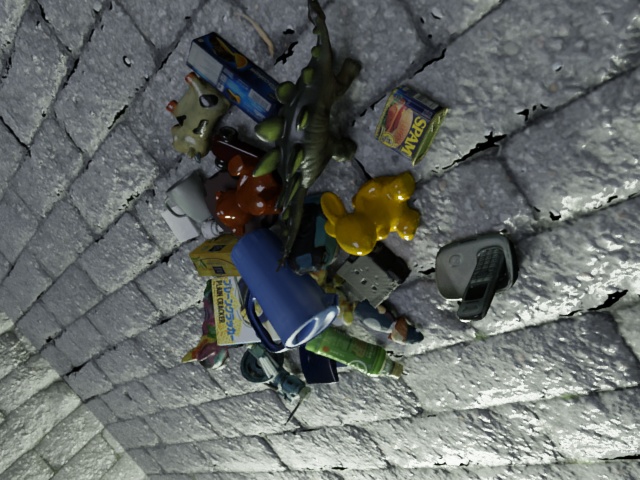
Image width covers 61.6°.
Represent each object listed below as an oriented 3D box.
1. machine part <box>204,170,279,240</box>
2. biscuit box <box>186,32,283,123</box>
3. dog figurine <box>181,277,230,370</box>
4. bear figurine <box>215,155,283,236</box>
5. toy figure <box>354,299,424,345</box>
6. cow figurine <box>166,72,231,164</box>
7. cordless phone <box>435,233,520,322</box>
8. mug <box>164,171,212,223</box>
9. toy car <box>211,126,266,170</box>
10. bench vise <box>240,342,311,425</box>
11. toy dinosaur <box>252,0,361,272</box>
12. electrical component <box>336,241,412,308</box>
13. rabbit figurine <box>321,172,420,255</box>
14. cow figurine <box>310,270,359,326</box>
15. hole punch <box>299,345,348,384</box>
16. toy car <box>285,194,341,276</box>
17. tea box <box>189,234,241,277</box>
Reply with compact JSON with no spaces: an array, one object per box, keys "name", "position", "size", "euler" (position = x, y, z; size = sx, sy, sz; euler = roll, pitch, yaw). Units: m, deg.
[{"name":"machine part","position":[-0.178,-0.081,1.185],"size":[0.180,0.056,0.179],"euler":[21,131,26]},{"name":"biscuit box","position":[-0.150,-0.297,0.996],"size":[0.203,0.063,0.059],"euler":[40,136,5]},{"name":"dog figurine","position":[-0.270,0.217,1.361],"size":[0.109,0.219,0.191],"euler":[-13,113,39]},{"name":"bear figurine","position":[-0.154,-0.080,1.045],"size":[0.196,0.132,0.120],"euler":[-27,87,35]},{"name":"toy figure","position":[0.146,0.176,1.133],"size":[0.155,0.058,0.064],"euler":[33,174,11]},{"name":"cow figurine","position":[-0.246,-0.245,1.098],"size":[0.127,0.085,0.195],"euler":[50,133,-2]},{"name":"cordless phone","position":[0.243,0.078,0.889],"size":[0.147,0.184,0.088],"euler":[-16,115,43]},{"name":"mug","position":[-0.300,-0.087,1.245],"size":[0.109,0.081,0.107],"euler":[-36,108,10]},{"name":"toy car","position":[-0.126,-0.160,1.082],"size":[0.202,0.053,0.089],"euler":[23,131,7]},{"name":"bench vise","position":[-0.129,0.334,1.398],"size":[0.224,0.129,0.240],"euler":[37,159,37]},{"name":"toy dinosaur","position":[-0.029,-0.156,0.913],"size":[0.105,0.198,0.470],"euler":[24,131,26]},{"name":"electrical component","position":[0.102,0.068,1.082],"size":[0.115,0.058,0.134],"euler":[43,136,6]},{"name":"rabbit figurine","position":[0.077,-0.041,0.936],"size":[0.163,0.173,0.121],"euler":[13,132,24]},{"name":"cow figurine","position":[0.012,0.115,1.182],"size":[0.167,0.068,0.098],"euler":[55,142,-8]},{"name":"hole punch","position":[0.006,0.283,1.296],"size":[0.142,0.092,0.115],"euler":[-18,105,47]},{"name":"toy car","position":[-0.002,-0.003,1.069],"size":[0.109,0.161,0.103],"euler":[-16,155,35]},{"name":"tea box","position":[-0.214,0.034,1.269],"size":[0.170,0.098,0.068],"euler":[-2,119,36]}]
